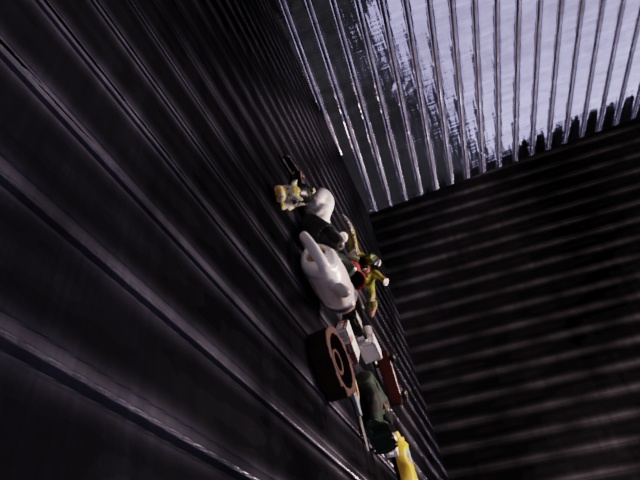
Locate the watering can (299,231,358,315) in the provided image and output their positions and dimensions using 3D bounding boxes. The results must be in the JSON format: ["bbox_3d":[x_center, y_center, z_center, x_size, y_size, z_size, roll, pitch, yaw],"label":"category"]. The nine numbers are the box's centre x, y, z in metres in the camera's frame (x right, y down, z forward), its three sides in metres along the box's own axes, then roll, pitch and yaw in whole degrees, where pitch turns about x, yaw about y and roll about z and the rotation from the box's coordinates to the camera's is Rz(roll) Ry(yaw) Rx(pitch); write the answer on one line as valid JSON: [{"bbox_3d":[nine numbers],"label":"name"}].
[{"bbox_3d":[0.029,0.108,1.337,0.220,0.104,0.354,62,-4,-34],"label":"watering can"}]

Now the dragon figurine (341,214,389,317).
[{"bbox_3d":[0.151,0.108,2.075,0.239,0.123,0.414,126,-56,-69],"label":"dragon figurine"}]

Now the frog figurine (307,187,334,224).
[{"bbox_3d":[0.005,-0.082,1.635,0.161,0.123,0.135,61,-12,15],"label":"frog figurine"}]
